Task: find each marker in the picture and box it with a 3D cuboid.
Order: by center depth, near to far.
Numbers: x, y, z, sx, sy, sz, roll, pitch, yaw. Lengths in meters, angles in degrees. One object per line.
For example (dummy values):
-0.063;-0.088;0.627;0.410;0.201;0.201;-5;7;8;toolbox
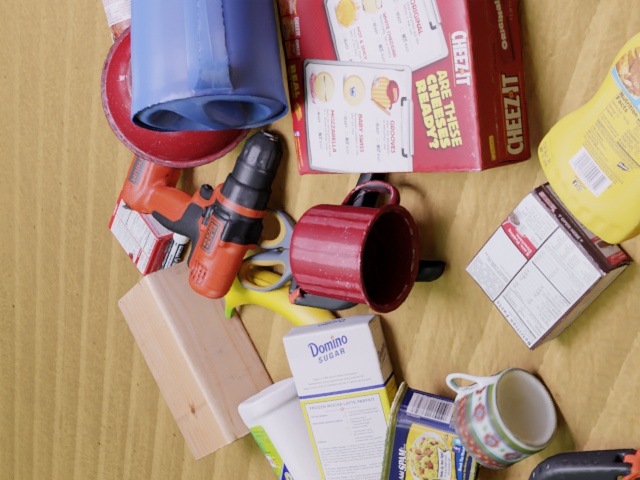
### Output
-0.178;0.026;1.274;0.020;0.020;0.121;51;139;21;marker

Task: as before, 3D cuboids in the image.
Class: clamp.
0.205;0.242;0.892;0.164;0.036;0.210;45;129;-4;clamp
0.028;0.005;0.991;0.172;0.039;0.120;-26;78;36;clamp

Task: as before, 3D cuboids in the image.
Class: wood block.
-0.136;0.134;1.220;0.091;0.090;0.206;-37;78;50;wood block

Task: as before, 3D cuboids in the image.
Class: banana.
-0.042;0.067;1.124;0.198;0.037;0.069;14;136;48;banana

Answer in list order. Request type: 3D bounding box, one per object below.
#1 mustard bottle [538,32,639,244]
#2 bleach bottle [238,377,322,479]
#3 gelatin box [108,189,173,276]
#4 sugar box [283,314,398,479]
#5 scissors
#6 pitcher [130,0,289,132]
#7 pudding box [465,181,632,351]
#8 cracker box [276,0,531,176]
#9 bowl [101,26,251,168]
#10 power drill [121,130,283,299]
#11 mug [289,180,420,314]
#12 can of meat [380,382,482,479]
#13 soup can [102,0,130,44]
0.229;-0.087;0.708;0.096;0.058;0.192;58;141;21;mustard bottle
0.004;0.270;1.127;0.251;0.068;0.103;61;160;2;bleach bottle
-0.216;-0.012;1.294;0.089;0.030;0.073;51;137;21;gelatin box
0.032;0.165;1.046;0.093;0.048;0.176;-11;97;20;sugar box
-0.007;0.001;1.059;0.202;0.016;0.096;-16;74;37;scissors
-0.100;-0.219;0.905;0.149;0.144;0.243;-10;82;38;pitcher
0.176;0.020;0.839;0.090;0.039;0.114;53;141;19;pudding box
0.063;-0.137;0.864;0.214;0.071;0.164;2;102;49;cracker box
-0.136;-0.152;1.028;0.055;0.162;0.162;88;159;-88;bowl
-0.126;-0.056;1.123;0.188;0.057;0.184;38;110;41;power drill
0.031;0.001;0.920;0.082;0.093;0.117;7;71;37;mug
0.104;0.188;0.965;0.084;0.057;0.102;13;122;15;can of meat
-0.198;-0.257;1.127;0.069;0.068;0.102;-7;101;51;soup can
